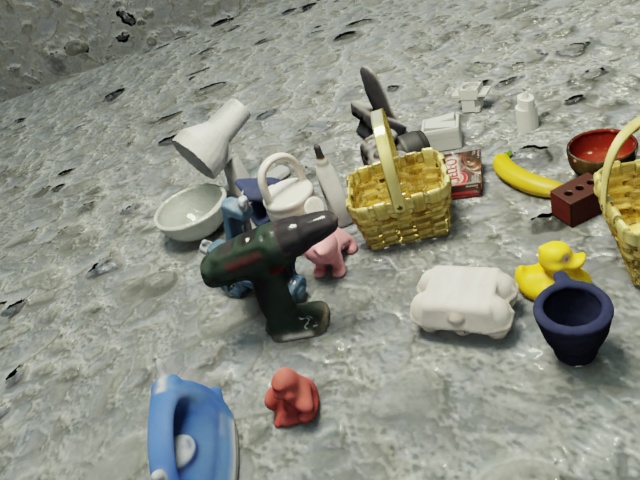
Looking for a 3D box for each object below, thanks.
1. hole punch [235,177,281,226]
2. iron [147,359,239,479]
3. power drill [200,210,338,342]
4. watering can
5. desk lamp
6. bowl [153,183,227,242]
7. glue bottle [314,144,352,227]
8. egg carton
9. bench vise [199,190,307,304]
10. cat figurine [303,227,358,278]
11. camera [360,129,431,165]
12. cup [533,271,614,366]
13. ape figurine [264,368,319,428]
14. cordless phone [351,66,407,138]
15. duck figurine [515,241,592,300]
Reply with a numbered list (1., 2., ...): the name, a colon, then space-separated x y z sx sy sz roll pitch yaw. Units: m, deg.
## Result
1. hole punch: -0.118 -0.100 1.226 0.101 0.091 0.108 -29 36 -11
2. iron: -0.178 0.276 0.721 0.118 0.142 0.258 -20 36 1
3. power drill: -0.058 0.058 0.888 0.229 0.209 0.075 -12 37 12
4. watering can: -0.050 -0.073 1.069 0.172 0.194 0.101 8 45 34
5. desk lamp: -0.201 -0.193 1.282 0.203 0.214 0.117 -39 39 -23
6. bowl: -0.271 -0.048 1.247 0.167 0.075 0.167 -13 36 10
7. glue bottle: 0.018 -0.110 1.101 0.037 0.173 0.078 -26 36 -7
8. egg carton: 0.209 0.091 0.833 0.150 0.069 0.107 1 41 27
9. bench vise: -0.141 0.017 0.974 0.206 0.220 0.121 -4 39 22
10. cat figurine: 0.009 0.004 1.005 0.067 0.118 0.128 -2 40 25
11. camera: 0.161 -0.176 1.179 0.137 0.101 0.143 -24 36 -4
12. cup: 0.322 0.106 0.736 0.091 0.095 0.117 -11 37 13
13. ape figurine: -0.041 0.210 0.782 0.076 0.092 0.077 -40 40 -25
14. cordless phone: 0.120 -0.325 1.321 0.094 0.185 0.147 -29 37 -12
15. duck figurine: 0.333 0.039 0.825 0.104 0.086 0.077 -1 40 25
